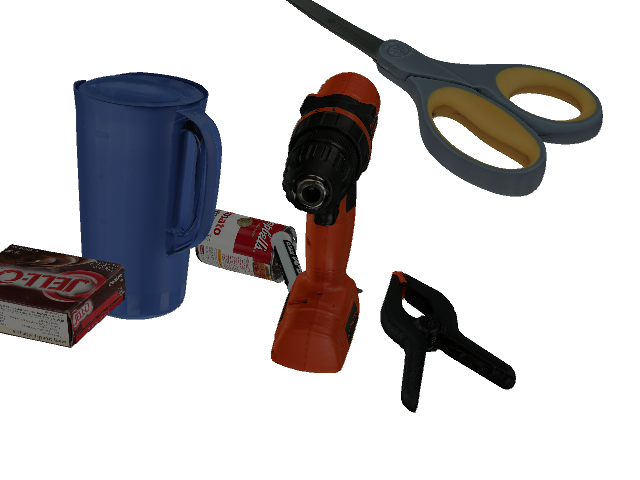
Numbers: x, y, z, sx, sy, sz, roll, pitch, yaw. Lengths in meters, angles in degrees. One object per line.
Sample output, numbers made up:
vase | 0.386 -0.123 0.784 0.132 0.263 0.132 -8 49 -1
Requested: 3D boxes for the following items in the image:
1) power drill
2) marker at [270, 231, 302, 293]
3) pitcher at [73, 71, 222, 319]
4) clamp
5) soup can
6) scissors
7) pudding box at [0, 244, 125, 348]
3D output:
power drill | 0.003 -0.006 0.730 0.057 0.188 0.184 11 27 7
marker | -0.024 0.030 0.938 0.020 0.020 0.121 0 31 -14
pitcher | -0.180 -0.043 1.095 0.145 0.243 0.149 2 22 -9
clamp | 0.120 0.098 1.076 0.120 0.171 0.039 1 -45 -18
soup can | -0.087 0.005 1.257 0.102 0.068 0.068 14 5 20
scissors | 0.059 -0.089 0.528 0.096 0.016 0.202 -17 45 -20
pudding box | -0.230 0.044 0.875 0.114 0.039 0.090 7 24 17
